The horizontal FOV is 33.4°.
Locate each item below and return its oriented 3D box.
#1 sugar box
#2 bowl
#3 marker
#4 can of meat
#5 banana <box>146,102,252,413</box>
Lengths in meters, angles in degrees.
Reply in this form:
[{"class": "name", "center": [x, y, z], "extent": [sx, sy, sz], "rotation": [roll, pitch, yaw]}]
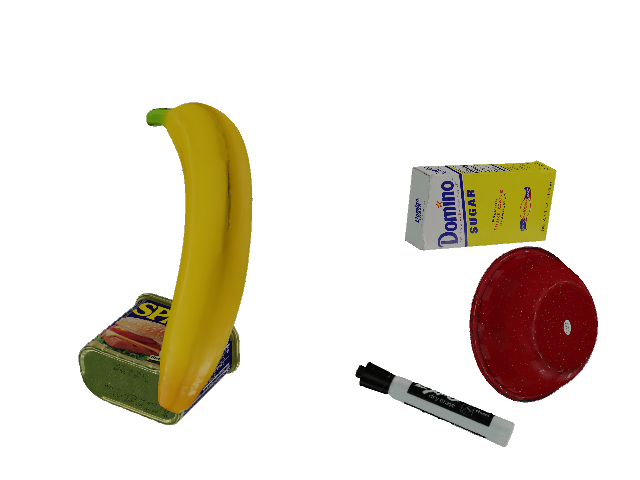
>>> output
[{"class": "sugar box", "center": [0.189, -0.042, 1.256], "extent": [0.176, 0.093, 0.048], "rotation": [-6, 21, -26]}, {"class": "bowl", "center": [0.230, 0.086, 1.083], "extent": [0.161, 0.162, 0.055], "rotation": [0, -1, -33]}, {"class": "marker", "center": [0.082, 0.118, 0.779], "extent": [0.121, 0.020, 0.020], "rotation": [22, 6, 17]}, {"class": "can of meat", "center": [-0.129, 0.094, 0.854], "extent": [0.102, 0.057, 0.083], "rotation": [16, 33, 23]}, {"class": "banana", "center": [-0.065, -0.006, 0.589], "extent": [0.037, 0.198, 0.070], "rotation": [17, -38, -33]}]
